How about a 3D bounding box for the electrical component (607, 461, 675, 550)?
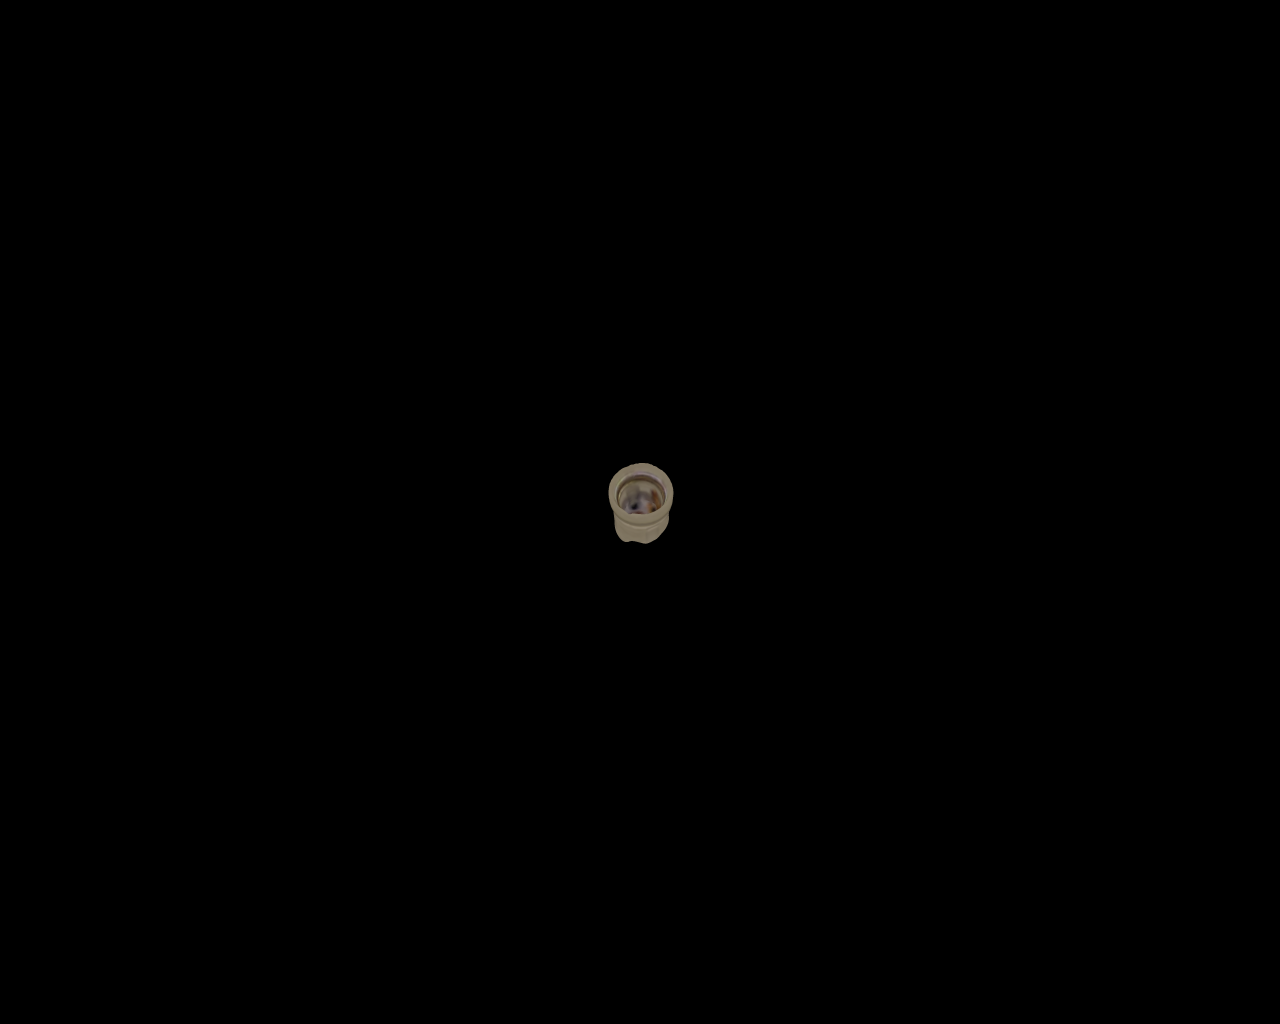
[{"bbox_3d":[0.001,-0.003,0.650,0.040,0.040,0.046,0,-30,0],"label":"electrical component"}]
